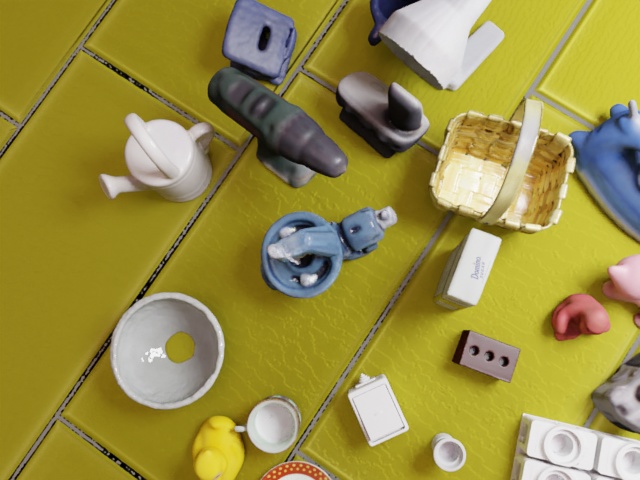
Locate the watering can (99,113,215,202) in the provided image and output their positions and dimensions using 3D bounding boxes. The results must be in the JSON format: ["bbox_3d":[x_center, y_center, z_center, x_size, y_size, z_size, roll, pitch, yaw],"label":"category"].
[{"bbox_3d":[-0.233,-0.116,0.826,0.101,0.194,0.173,34,85,7],"label":"watering can"}]

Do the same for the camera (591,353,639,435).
[{"bbox_3d":[0.482,0.229,0.788,0.143,0.101,0.137,-37,82,-2],"label":"camera"}]

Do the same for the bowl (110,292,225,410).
[{"bbox_3d":[-0.216,0.162,0.849,0.167,0.075,0.167,0,82,3],"label":"bowl"}]

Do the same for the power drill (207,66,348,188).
[{"bbox_3d":[-0.050,-0.145,0.813,0.229,0.208,0.076,37,86,7],"label":"power drill"}]

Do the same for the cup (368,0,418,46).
[{"bbox_3d":[0.114,-0.334,0.887,0.091,0.095,0.118,37,86,7],"label":"cup"}]

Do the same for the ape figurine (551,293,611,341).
[{"bbox_3d":[0.377,0.113,0.814,0.077,0.092,0.076,20,84,6],"label":"ape figurine"}]

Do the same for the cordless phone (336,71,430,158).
[{"bbox_3d":[0.091,-0.204,0.825,0.147,0.185,0.094,37,86,7],"label":"cordless phone"}]

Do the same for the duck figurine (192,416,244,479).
[{"bbox_3d":[-0.152,0.309,0.819,0.077,0.086,0.104,1,82,4],"label":"duck figurine"}]

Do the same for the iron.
[{"bbox_3d":[0.477,-0.081,0.809,0.118,0.141,0.258,-34,82,-1],"label":"iron"}]

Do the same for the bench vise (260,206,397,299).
[{"bbox_3d":[-0.001,-0.006,0.786,0.207,0.220,0.121,-42,82,-3],"label":"bench vise"}]

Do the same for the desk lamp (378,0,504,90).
[{"bbox_3d":[0.182,-0.299,0.818,0.118,0.213,0.203,42,87,8],"label":"desk lamp"}]

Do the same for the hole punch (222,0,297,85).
[{"bbox_3d":[-0.092,-0.313,0.897,0.101,0.091,0.109,14,83,5],"label":"hole punch"}]

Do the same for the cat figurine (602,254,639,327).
[{"bbox_3d":[0.457,0.068,0.802,0.127,0.118,0.067,41,86,8],"label":"cat figurine"}]
